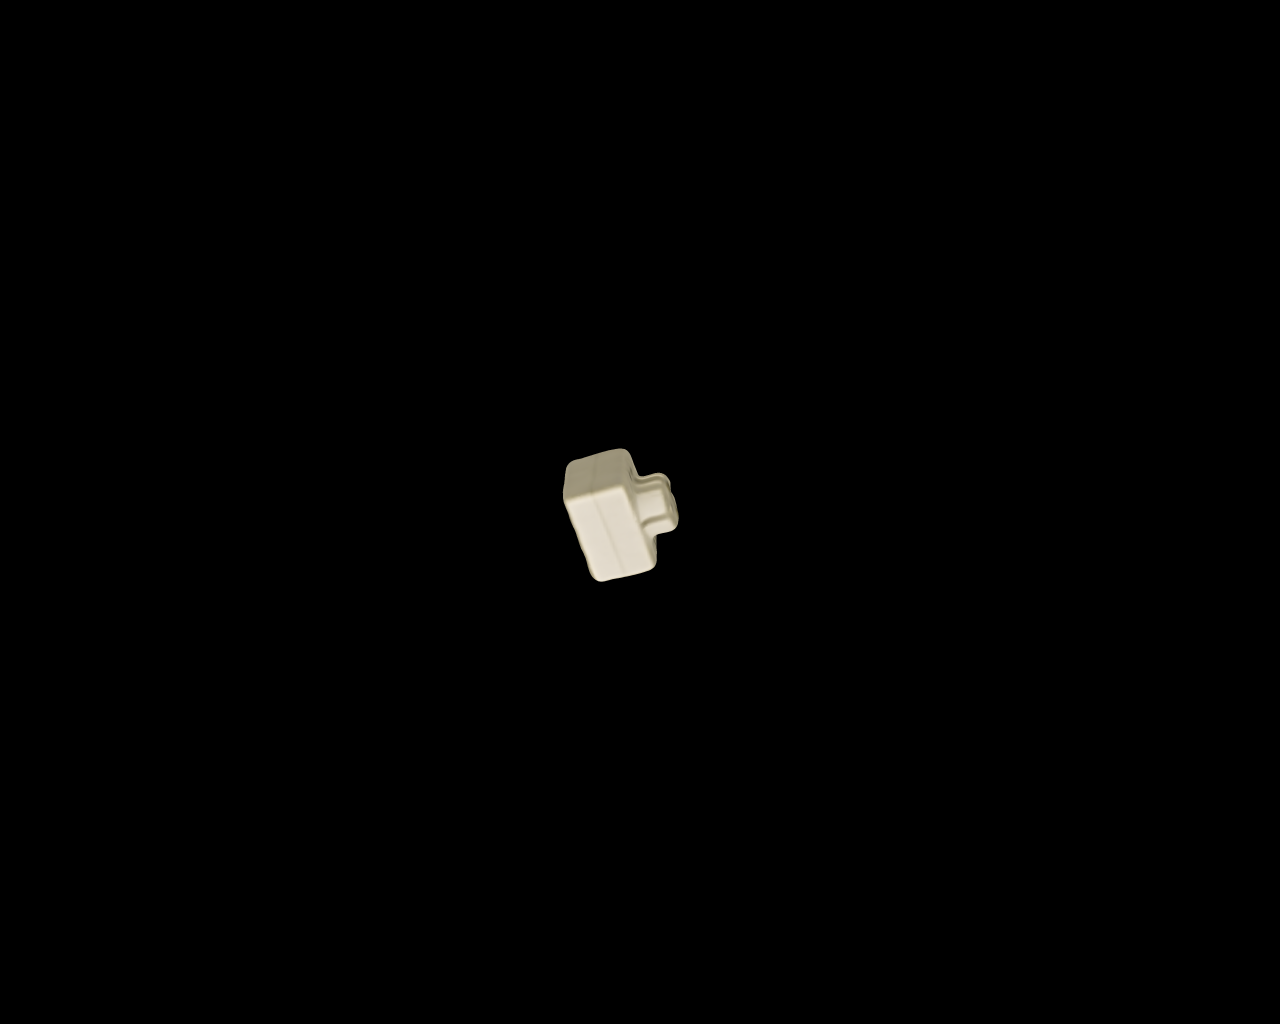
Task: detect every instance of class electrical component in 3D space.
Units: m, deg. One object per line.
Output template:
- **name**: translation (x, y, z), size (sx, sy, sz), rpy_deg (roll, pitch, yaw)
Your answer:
- **electrical component**: translation (0.001, -0.003, 0.650), size (0.077, 0.065, 0.047), rpy_deg (-15, 32, 9)
